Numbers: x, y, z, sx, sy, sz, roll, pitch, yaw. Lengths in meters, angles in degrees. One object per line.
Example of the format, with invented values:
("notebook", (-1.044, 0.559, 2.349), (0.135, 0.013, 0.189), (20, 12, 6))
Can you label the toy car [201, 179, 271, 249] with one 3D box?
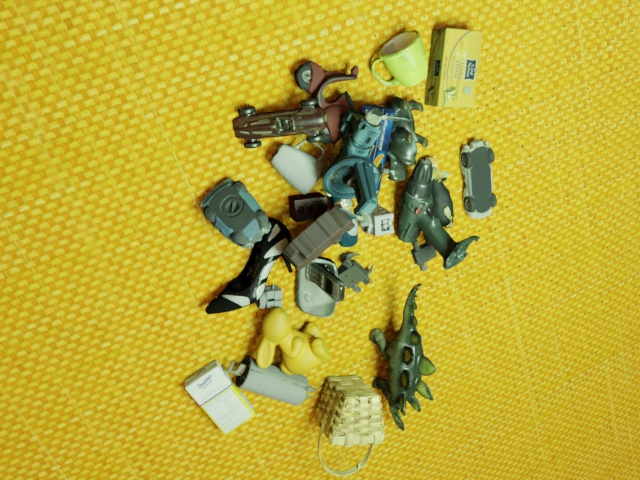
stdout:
("toy car", (-0.170, -0.046, 1.155), (0.109, 0.162, 0.102), (-45, 160, -7))

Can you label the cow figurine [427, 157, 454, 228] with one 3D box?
("cow figurine", (0.280, -0.113, 1.292), (0.068, 0.098, 0.167), (-19, 114, -7))

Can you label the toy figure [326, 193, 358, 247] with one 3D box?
("toy figure", (0.057, -0.060, 1.257), (0.058, 0.064, 0.154), (-2, 115, 20))

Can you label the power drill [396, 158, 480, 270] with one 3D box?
("power drill", (0.261, -0.046, 1.227), (0.086, 0.207, 0.231), (-30, 153, -32))

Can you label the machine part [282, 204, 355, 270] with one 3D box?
("machine part", (-0.002, -0.004, 1.163), (0.179, 0.179, 0.056), (-39, 84, -3))

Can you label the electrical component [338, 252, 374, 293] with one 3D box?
("electrical component", (0.084, 0.077, 1.320), (0.102, 0.045, 0.078), (37, 122, -22))

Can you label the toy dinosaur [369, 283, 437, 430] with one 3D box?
("toy dinosaur", (0.213, 0.298, 1.350), (0.105, 0.199, 0.470), (-11, 112, -18))

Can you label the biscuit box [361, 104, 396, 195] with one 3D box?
("biscuit box", (0.112, -0.197, 1.197), (0.063, 0.059, 0.202), (-17, 121, -53))

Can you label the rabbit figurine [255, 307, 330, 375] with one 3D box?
("rabbit figurine", (-0.083, 0.233, 1.280), (0.162, 0.122, 0.173), (-30, 119, 10))

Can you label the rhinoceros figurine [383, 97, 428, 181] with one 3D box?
("rhinoceros figurine", (0.179, -0.228, 1.217), (0.073, 0.112, 0.190), (-8, 98, -46))

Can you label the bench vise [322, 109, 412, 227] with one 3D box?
("bench vise", (0.083, -0.141, 1.090), (0.129, 0.241, 0.223), (16, 138, -30))

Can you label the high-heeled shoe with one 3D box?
("high-heeled shoe", (-0.168, 0.059, 1.208), (0.249, 0.086, 0.145), (-29, 113, -14))

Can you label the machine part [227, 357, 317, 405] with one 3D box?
("machine part", (-0.117, 0.348, 1.320), (0.243, 0.079, 0.079), (24, 98, -25))

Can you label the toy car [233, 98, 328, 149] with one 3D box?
("toy car", (-0.085, -0.242, 1.122), (0.202, 0.053, 0.089), (-4, 113, 7))

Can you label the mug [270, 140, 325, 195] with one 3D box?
("mug", (-0.047, -0.171, 1.173), (0.107, 0.081, 0.109), (31, 102, -16))

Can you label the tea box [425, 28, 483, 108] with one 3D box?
("tea box", (0.303, -0.389, 1.226), (0.098, 0.068, 0.169), (-4, 108, -17))

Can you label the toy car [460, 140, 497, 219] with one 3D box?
("toy car", (0.395, -0.150, 1.343), (0.073, 0.056, 0.201), (-13, 110, -7))

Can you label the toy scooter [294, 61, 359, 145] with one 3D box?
("toy scooter", (0.033, -0.305, 1.158), (0.135, 0.075, 0.183), (-22, 110, -6))

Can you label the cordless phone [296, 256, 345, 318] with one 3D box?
("cordless phone", (0.015, 0.124, 1.233), (0.089, 0.184, 0.146), (-3, 108, -22))

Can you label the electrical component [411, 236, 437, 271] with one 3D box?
("electrical component", (0.270, 0.033, 1.377), (0.063, 0.021, 0.093), (-26, 113, -10))
